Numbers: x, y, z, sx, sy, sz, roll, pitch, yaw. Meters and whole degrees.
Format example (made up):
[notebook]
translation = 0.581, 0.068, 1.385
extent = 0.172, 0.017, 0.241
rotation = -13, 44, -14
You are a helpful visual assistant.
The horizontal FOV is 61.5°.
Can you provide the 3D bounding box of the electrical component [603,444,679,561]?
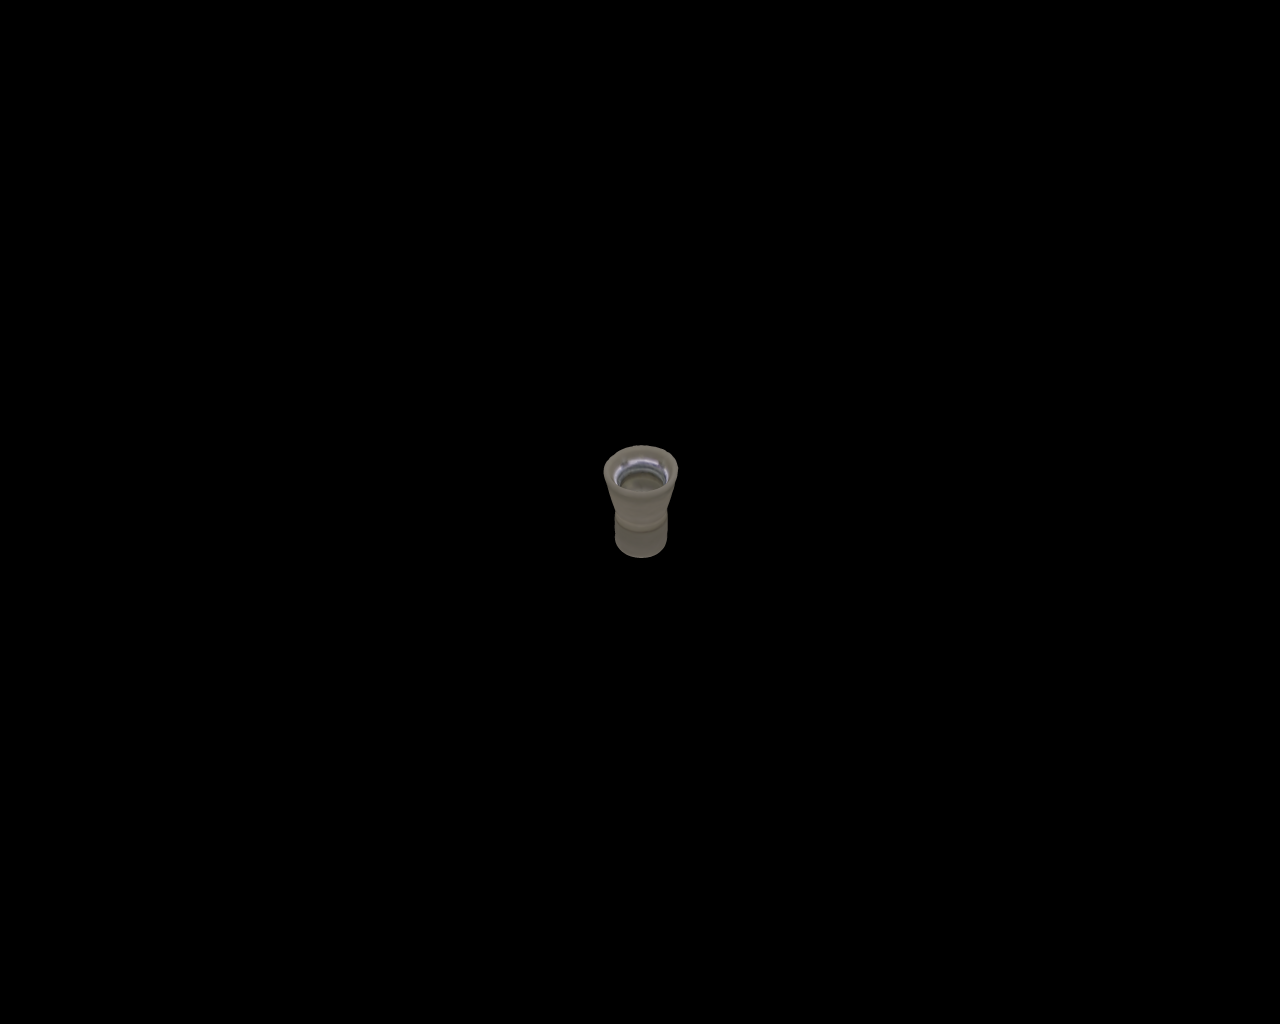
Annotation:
[electrical component]
translation = 0.001, -0.003, 0.650
extent = 0.044, 0.065, 0.044
rotation = 0, 44, 0
